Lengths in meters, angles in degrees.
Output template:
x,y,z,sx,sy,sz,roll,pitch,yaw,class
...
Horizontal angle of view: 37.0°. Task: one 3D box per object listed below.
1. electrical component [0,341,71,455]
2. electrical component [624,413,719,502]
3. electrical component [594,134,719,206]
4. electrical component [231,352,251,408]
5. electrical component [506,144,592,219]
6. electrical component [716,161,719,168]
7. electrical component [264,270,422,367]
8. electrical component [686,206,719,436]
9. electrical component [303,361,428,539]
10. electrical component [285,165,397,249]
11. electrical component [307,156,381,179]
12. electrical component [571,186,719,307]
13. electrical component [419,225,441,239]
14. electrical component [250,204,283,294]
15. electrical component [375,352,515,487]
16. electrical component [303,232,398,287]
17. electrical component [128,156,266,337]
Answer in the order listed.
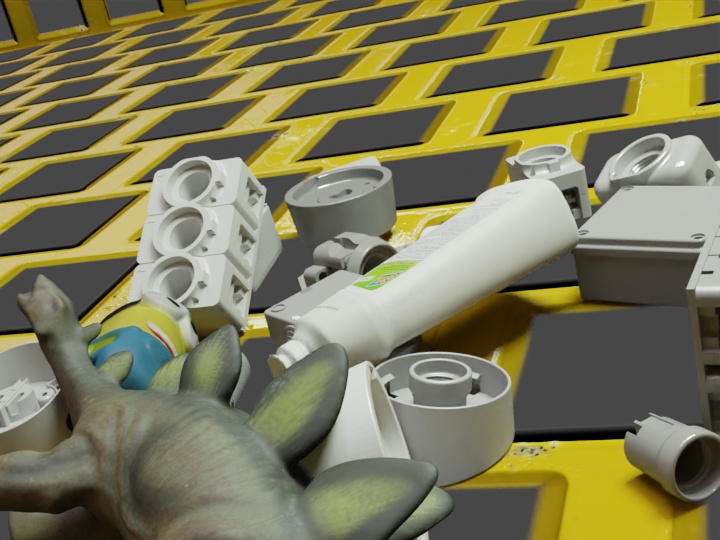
x,y,z,sx,sy,sz,roll,pitch,yaw,class
-0.261,0.105,0.817,0.099,0.064,0.099,-12,22,5,electrical component
0.174,0.102,0.597,0.040,0.040,0.046,-21,17,-17,electrical component
0.250,-0.074,0.908,0.095,0.059,0.053,-12,36,49,electrical component
-0.111,0.092,0.787,0.043,0.043,0.081,-9,23,13,electrical component
0.177,-0.083,1.018,0.050,0.055,0.089,-16,22,-6,electrical component
0.345,-0.080,0.925,0.081,0.043,0.043,-13,22,4,electrical component
-0.015,0.043,0.841,0.100,0.048,0.100,-29,27,-32,electrical component
0.255,0.017,0.663,0.060,0.105,0.186,-1,25,29,electrical component
-0.007,0.111,0.599,0.060,0.108,0.108,-19,21,6,electrical component
-0.015,-0.056,1.063,0.108,0.060,0.108,-12,22,5,electrical component
-0.008,-0.087,1.157,0.077,0.043,0.079,-21,23,-16,electrical component
0.235,-0.020,0.830,0.109,0.056,0.109,4,28,37,electrical component
0.085,-0.008,0.910,0.077,0.043,0.079,0,26,32,electrical component
-0.122,-0.012,1.030,0.062,0.061,0.096,-4,32,23,electrical component
0.050,0.093,0.691,0.099,0.064,0.099,0,18,0,electrical component
0.000,0.000,0.924,0.078,0.058,0.057,-29,23,-33,electrical component
-0.144,-0.021,0.952,0.089,0.061,0.150,-7,59,20,electrical component
